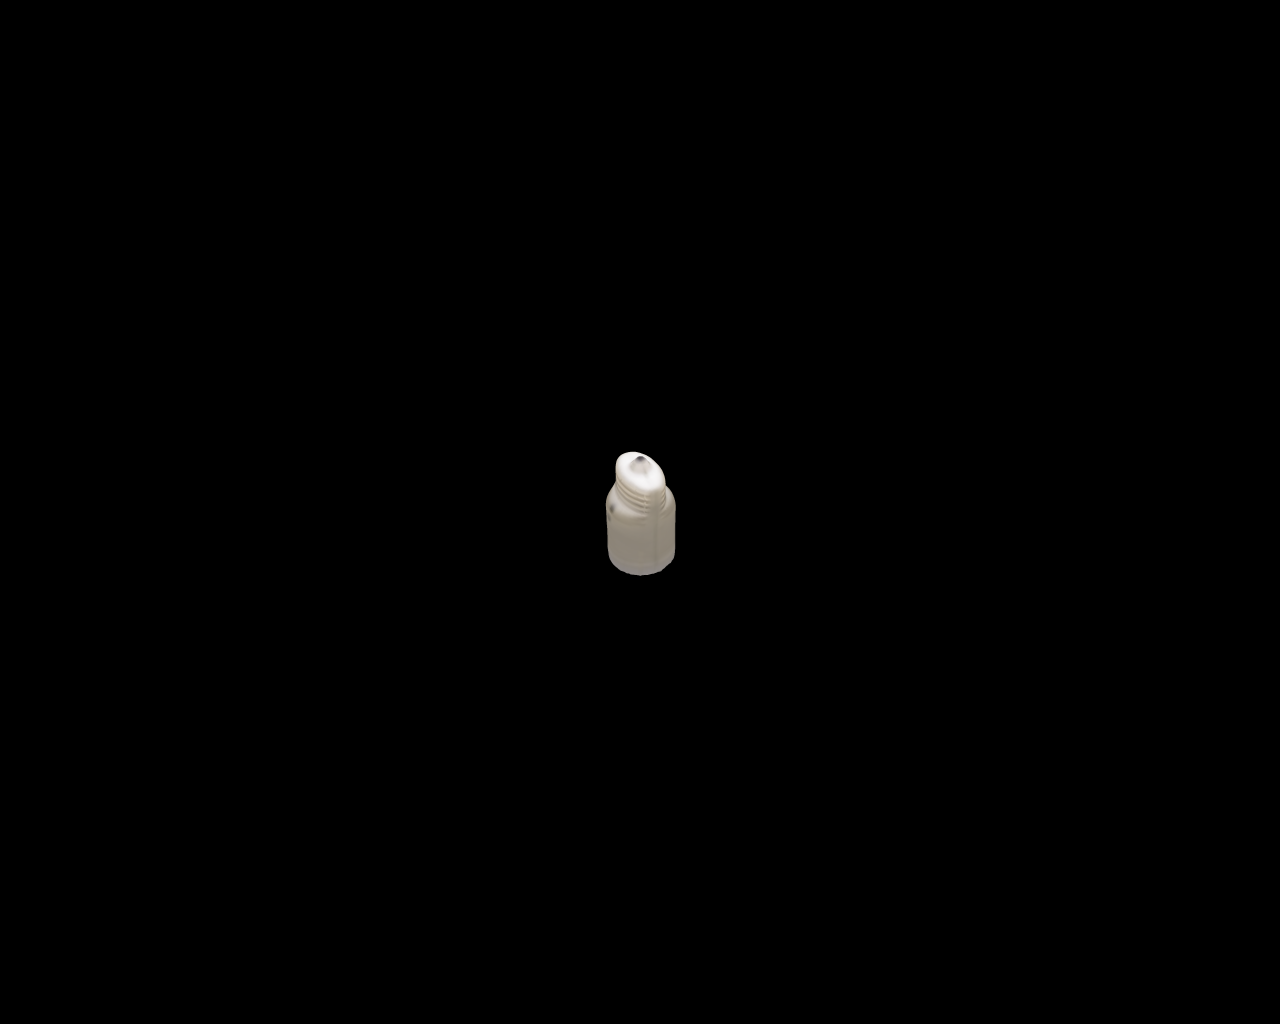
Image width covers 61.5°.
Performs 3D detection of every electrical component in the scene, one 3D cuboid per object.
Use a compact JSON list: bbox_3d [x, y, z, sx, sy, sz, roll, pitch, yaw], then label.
[{"bbox_3d":[0.001,-0.003,0.650,0.043,0.080,0.043,0,41,0],"label":"electrical component"}]
